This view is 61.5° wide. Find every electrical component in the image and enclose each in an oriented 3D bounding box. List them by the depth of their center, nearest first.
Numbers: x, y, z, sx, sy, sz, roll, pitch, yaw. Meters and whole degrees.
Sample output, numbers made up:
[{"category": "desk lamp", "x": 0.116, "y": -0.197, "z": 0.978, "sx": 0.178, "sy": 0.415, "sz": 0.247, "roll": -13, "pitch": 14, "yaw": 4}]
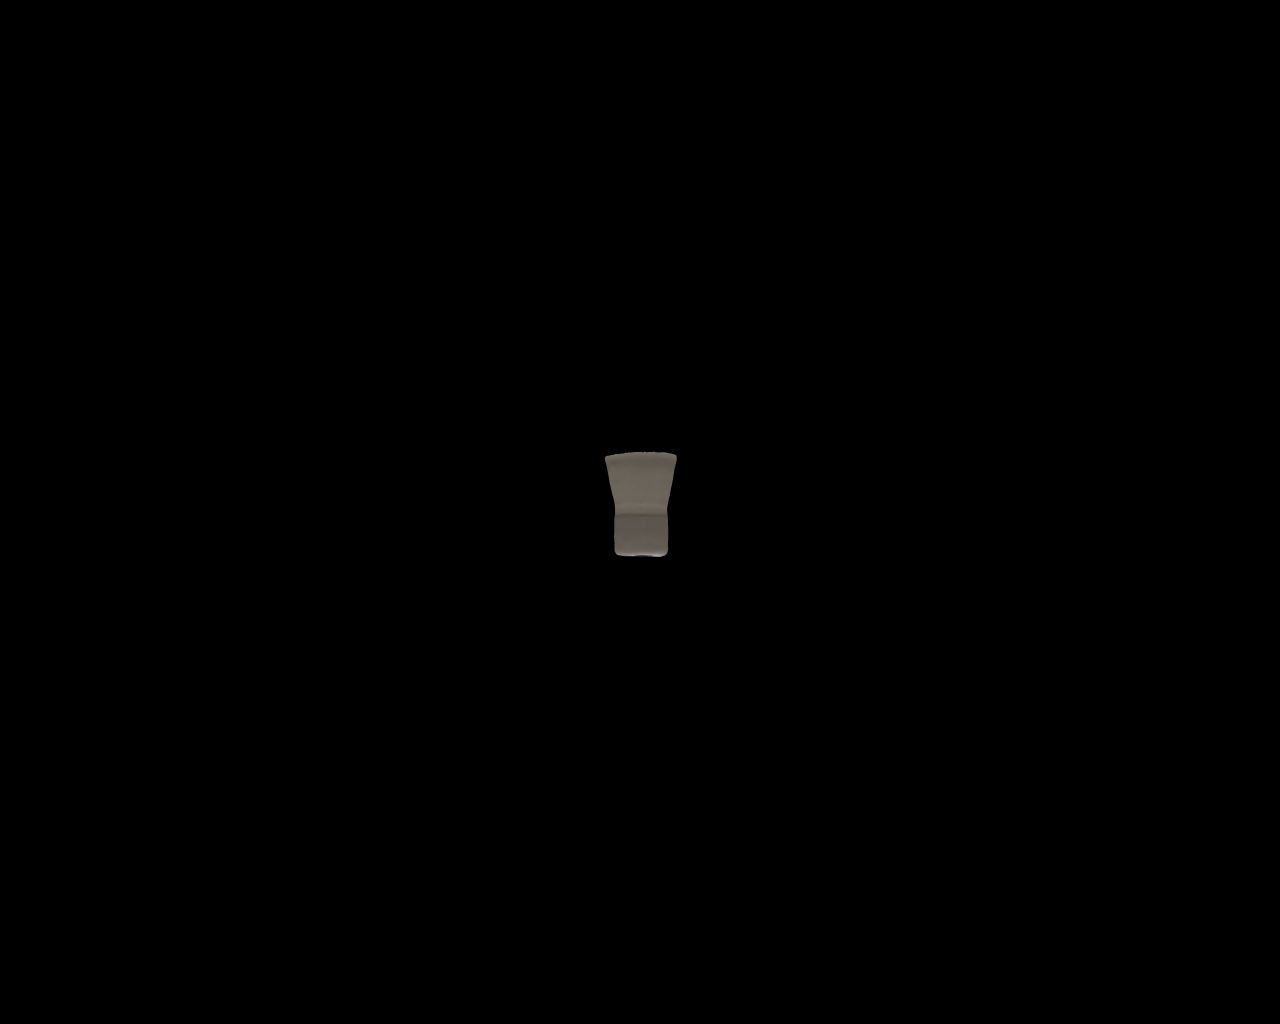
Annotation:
[{"category": "electrical component", "x": 0.001, "y": -0.003, "z": 0.650, "sx": 0.044, "sy": 0.065, "sz": 0.044, "roll": 0, "pitch": -3, "yaw": 0}]
